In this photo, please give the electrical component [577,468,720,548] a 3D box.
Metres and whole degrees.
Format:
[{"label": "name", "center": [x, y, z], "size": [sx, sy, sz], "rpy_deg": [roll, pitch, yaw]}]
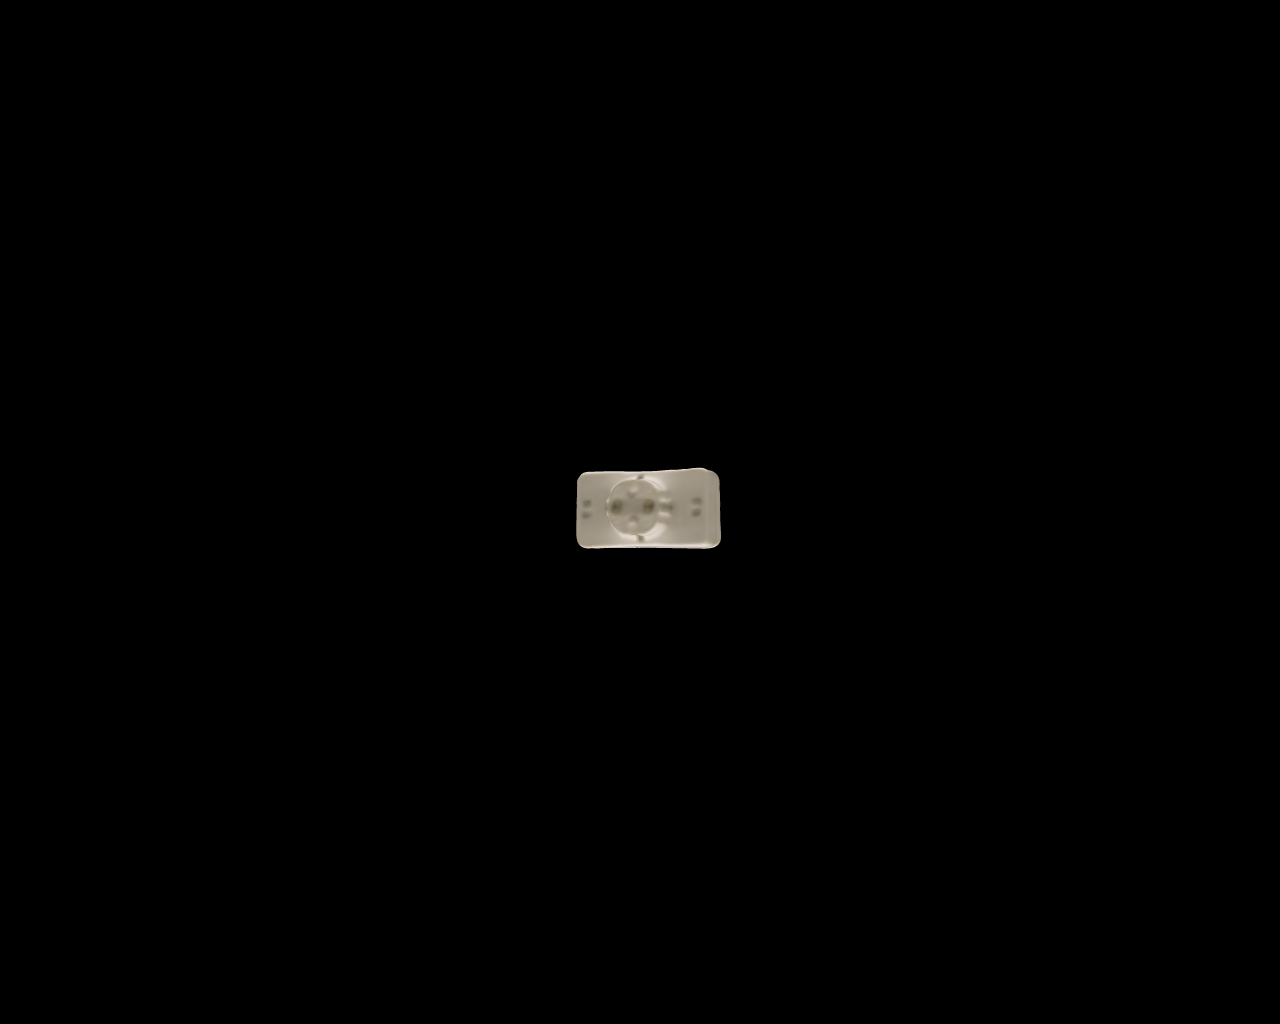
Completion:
[{"label": "electrical component", "center": [0.001, -0.003, 0.650], "size": [0.083, 0.047, 0.076], "rpy_deg": [-1, -3, 15]}]
